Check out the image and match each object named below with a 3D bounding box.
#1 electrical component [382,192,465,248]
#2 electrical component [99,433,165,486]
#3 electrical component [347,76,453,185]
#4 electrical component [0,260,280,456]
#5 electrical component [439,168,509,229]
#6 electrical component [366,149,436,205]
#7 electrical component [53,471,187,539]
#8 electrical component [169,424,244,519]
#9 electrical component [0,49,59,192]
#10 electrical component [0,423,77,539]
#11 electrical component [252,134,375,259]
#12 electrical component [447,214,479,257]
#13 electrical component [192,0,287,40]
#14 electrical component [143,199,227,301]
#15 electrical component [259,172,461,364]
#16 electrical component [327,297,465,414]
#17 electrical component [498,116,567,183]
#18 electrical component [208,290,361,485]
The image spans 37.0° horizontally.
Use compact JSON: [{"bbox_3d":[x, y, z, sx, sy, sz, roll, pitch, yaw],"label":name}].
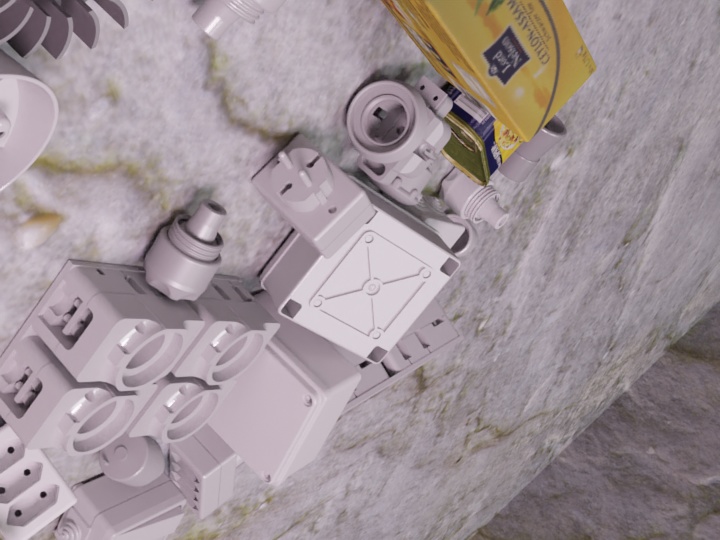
[{"bbox_3d":[0.031,-0.020,0.906,0.099,0.048,0.100,-52,158,14],"label":"electrical component"},{"bbox_3d":[-0.173,0.149,0.840,0.040,0.040,0.078,-44,159,-5],"label":"electrical component"},{"bbox_3d":[0.025,-0.099,0.745,0.078,0.058,0.057,-51,161,10],"label":"electrical component"},{"bbox_3d":[-0.141,0.059,0.712,0.105,0.060,0.186,-52,158,14],"label":"electrical component"},{"bbox_3d":[0.104,-0.062,0.948,0.043,0.062,0.043,-38,157,-20],"label":"electrical component"},{"bbox_3d":[0.037,-0.083,0.815,0.062,0.048,0.048,-56,158,5],"label":"electrical component"},{"bbox_3d":[-0.195,0.203,0.865,0.096,0.061,0.061,-18,145,-51],"label":"electrical component"},{"bbox_3d":[-0.124,0.164,0.948,0.076,0.047,0.083,-35,155,-30],"label":"electrical component"},{"bbox_3d":[-0.178,-0.056,0.436,0.099,0.064,0.099,-38,157,-19],"label":"electrical component"},{"bbox_3d":[-0.226,0.137,0.697,0.047,0.065,0.077,-36,-174,-24],"label":"electrical component"},{"bbox_3d":[-0.035,-0.055,0.700,0.047,0.066,0.076,-45,158,-4],"label":"electrical component"},{"bbox_3d":[0.091,-0.031,1.014,0.040,0.040,0.046,-50,165,8],"label":"electrical component"},{"bbox_3d":[-0.057,-0.143,0.535,0.062,0.048,0.048,-45,160,16],"label":"electrical component"},{"bbox_3d":[-0.105,-0.015,0.672,0.062,0.043,0.043,-56,157,20],"label":"electrical component"},{"bbox_3d":[0.000,0.000,0.812,0.109,0.056,0.108,30,105,-34],"label":"electrical component"},{"bbox_3d":[-0.010,0.090,0.963,0.186,0.060,0.105,-26,172,-41],"label":"electrical component"},{"bbox_3d":[0.152,-0.112,0.980,0.044,0.044,0.065,-18,150,-50],"label":"electrical component"},{"bbox_3d":[-0.070,0.091,0.835,0.056,0.109,0.108,-24,150,-49],"label":"electrical component"}]
